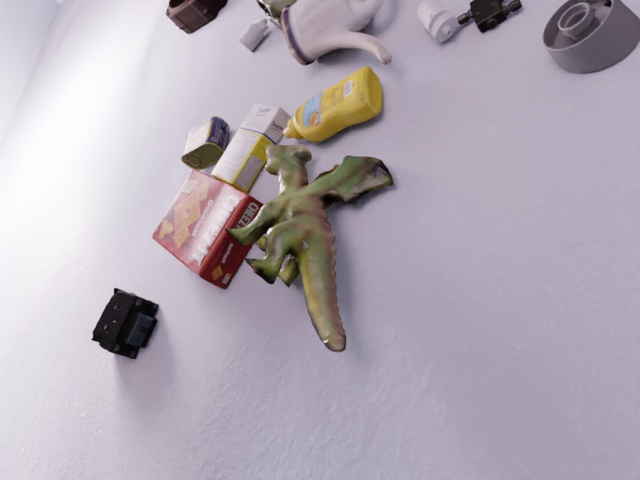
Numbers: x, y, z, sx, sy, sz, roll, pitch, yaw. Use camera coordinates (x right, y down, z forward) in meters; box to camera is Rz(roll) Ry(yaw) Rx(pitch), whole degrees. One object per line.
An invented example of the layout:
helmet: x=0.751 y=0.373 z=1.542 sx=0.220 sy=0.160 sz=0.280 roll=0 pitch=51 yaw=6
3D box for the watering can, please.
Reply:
watering can: x=0.029 y=-0.403 z=0.958 sx=0.222 sy=0.103 sz=0.356 roll=-25 pitch=49 yaw=30

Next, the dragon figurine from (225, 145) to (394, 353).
dragon figurine: x=0.002 y=-0.038 z=0.759 sx=0.243 sy=0.120 sz=0.417 roll=-45 pitch=44 yaw=-2
